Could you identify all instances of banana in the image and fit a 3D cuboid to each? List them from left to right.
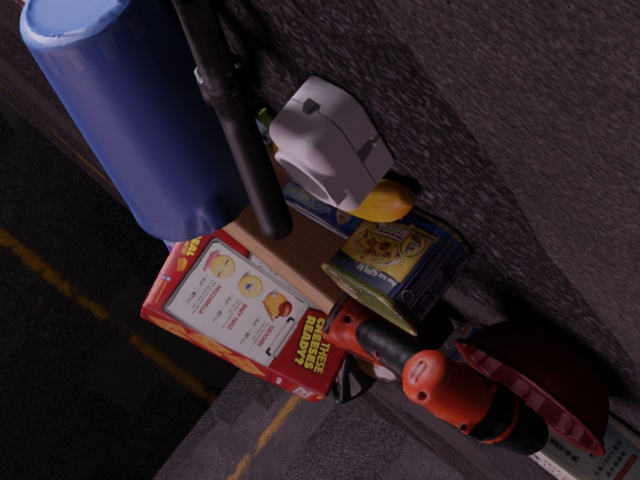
[{"bbox_3d":[0.016,-0.051,0.896,0.198,0.037,0.069,31,171,42],"label":"banana"}]

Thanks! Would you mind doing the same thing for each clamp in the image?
[{"bbox_3d":[-0.072,-0.121,0.793,0.164,0.036,0.210,-111,1,-47],"label":"clamp"}]

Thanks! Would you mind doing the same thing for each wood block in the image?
[{"bbox_3d":[-0.007,0.001,1.079,0.206,0.090,0.090,40,171,-2],"label":"wood block"}]

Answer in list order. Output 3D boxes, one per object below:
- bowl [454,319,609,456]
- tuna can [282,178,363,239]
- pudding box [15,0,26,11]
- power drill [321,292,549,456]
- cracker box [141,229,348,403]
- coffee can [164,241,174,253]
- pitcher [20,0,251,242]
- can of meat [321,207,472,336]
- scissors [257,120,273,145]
[{"bbox_3d":[0.199,0.120,0.947,0.162,0.055,0.162,38,171,7],"label":"bowl"},{"bbox_3d":[0.006,-0.032,0.994,0.086,0.034,0.086,31,178,1],"label":"tuna can"},{"bbox_3d":[-0.288,-0.243,1.165,0.090,0.039,0.113,40,171,-1],"label":"pudding box"},{"bbox_3d":[0.101,0.118,0.953,0.184,0.057,0.188,35,177,-40],"label":"power drill"},{"bbox_3d":[-0.061,0.055,1.146,0.213,0.164,0.072,27,162,-4],"label":"cracker box"},{"bbox_3d":[-0.165,-0.043,1.351,0.103,0.102,0.140,30,151,46],"label":"coffee can"},{"bbox_3d":[-0.153,-0.124,0.910,0.149,0.145,0.242,6,147,26],"label":"pitcher"},{"bbox_3d":[0.065,0.018,0.890,0.102,0.084,0.057,30,168,46],"label":"can of meat"},{"bbox_3d":[-0.059,-0.101,1.021,0.202,0.016,0.096,38,172,6],"label":"scissors"}]
